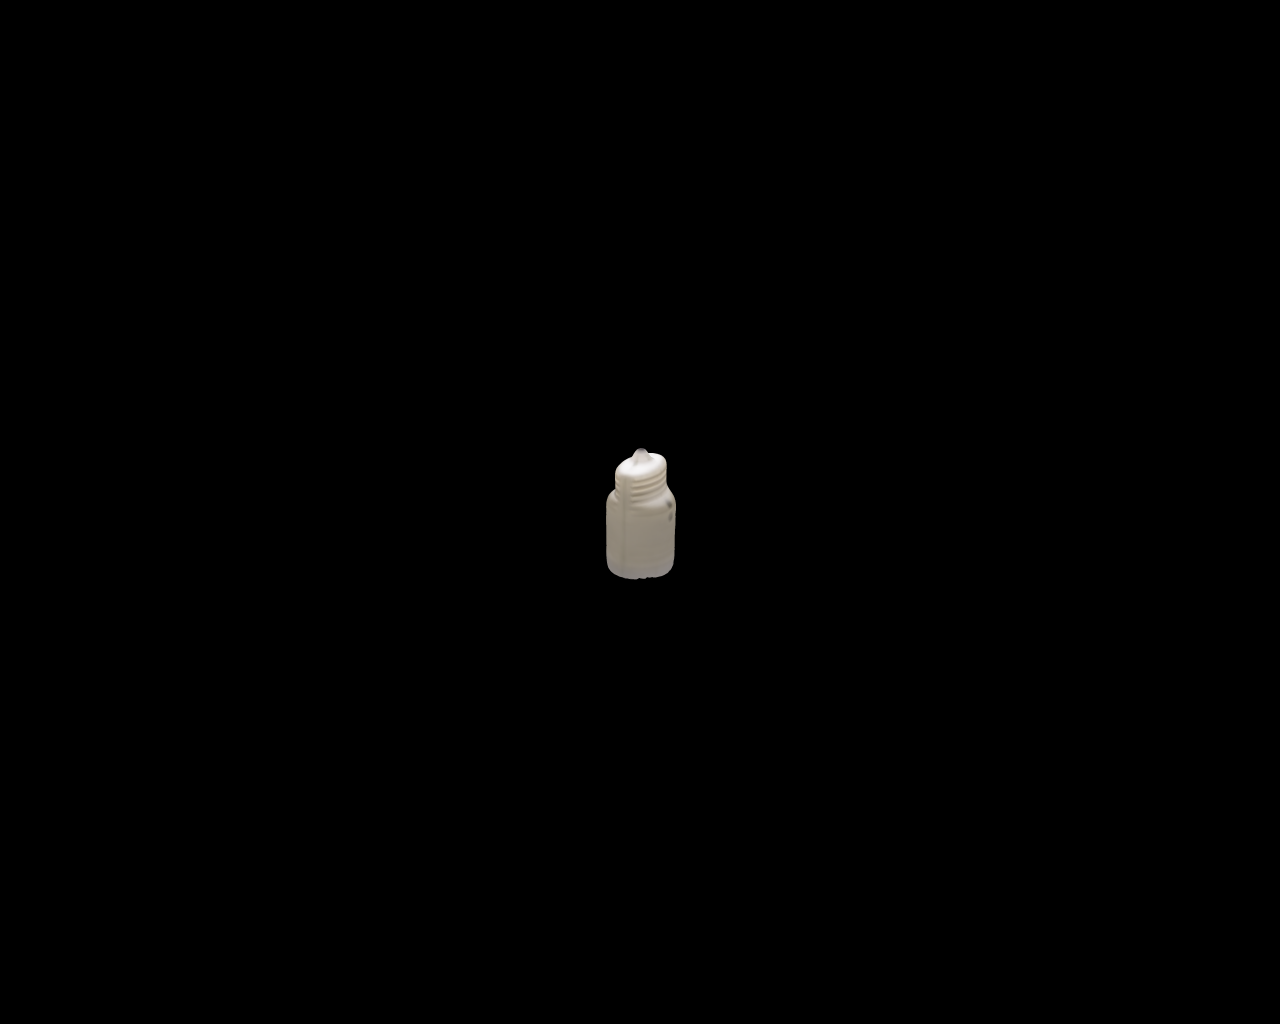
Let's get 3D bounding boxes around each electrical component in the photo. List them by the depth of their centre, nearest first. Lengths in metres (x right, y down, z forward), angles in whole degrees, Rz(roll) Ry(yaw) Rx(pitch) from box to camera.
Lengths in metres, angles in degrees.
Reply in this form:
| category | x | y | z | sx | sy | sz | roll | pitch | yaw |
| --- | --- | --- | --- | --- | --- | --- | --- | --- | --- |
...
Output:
| category | x | y | z | sx | sy | sz | roll | pitch | yaw |
| --- | --- | --- | --- | --- | --- | --- | --- | --- | --- |
| electrical component | 0.001 | -0.003 | 0.650 | 0.043 | 0.080 | 0.043 | 0 | 25 | 0 |
